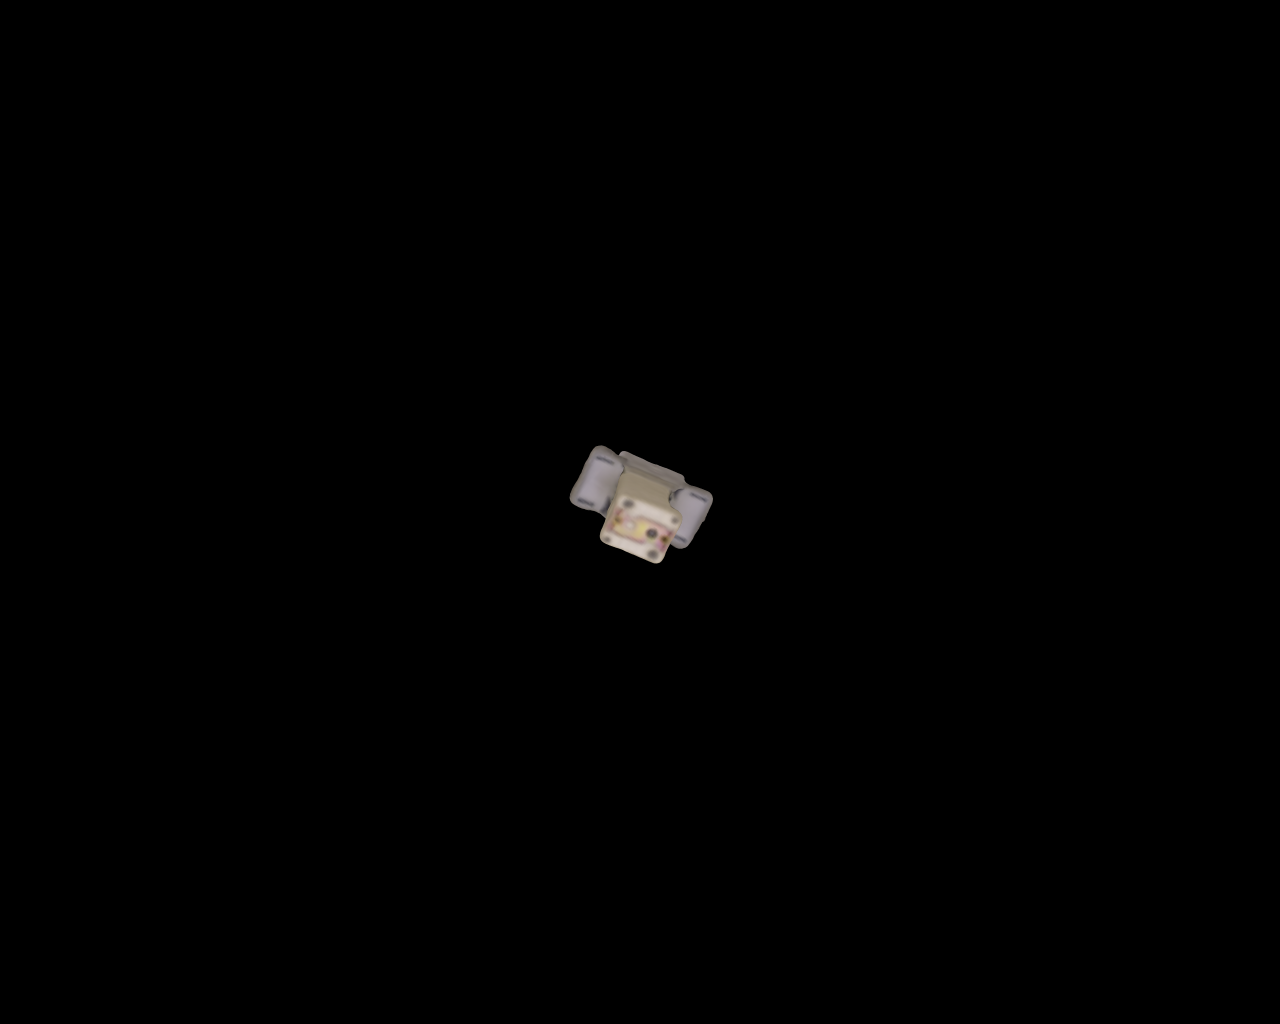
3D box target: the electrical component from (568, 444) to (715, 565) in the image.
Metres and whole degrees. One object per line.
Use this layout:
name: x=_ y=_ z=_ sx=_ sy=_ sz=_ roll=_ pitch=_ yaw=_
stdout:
electrical component: x=0.001 y=-0.003 z=0.650 sx=0.081 sy=0.042 sz=0.064 roll=21 pitch=25 yaw=-10
